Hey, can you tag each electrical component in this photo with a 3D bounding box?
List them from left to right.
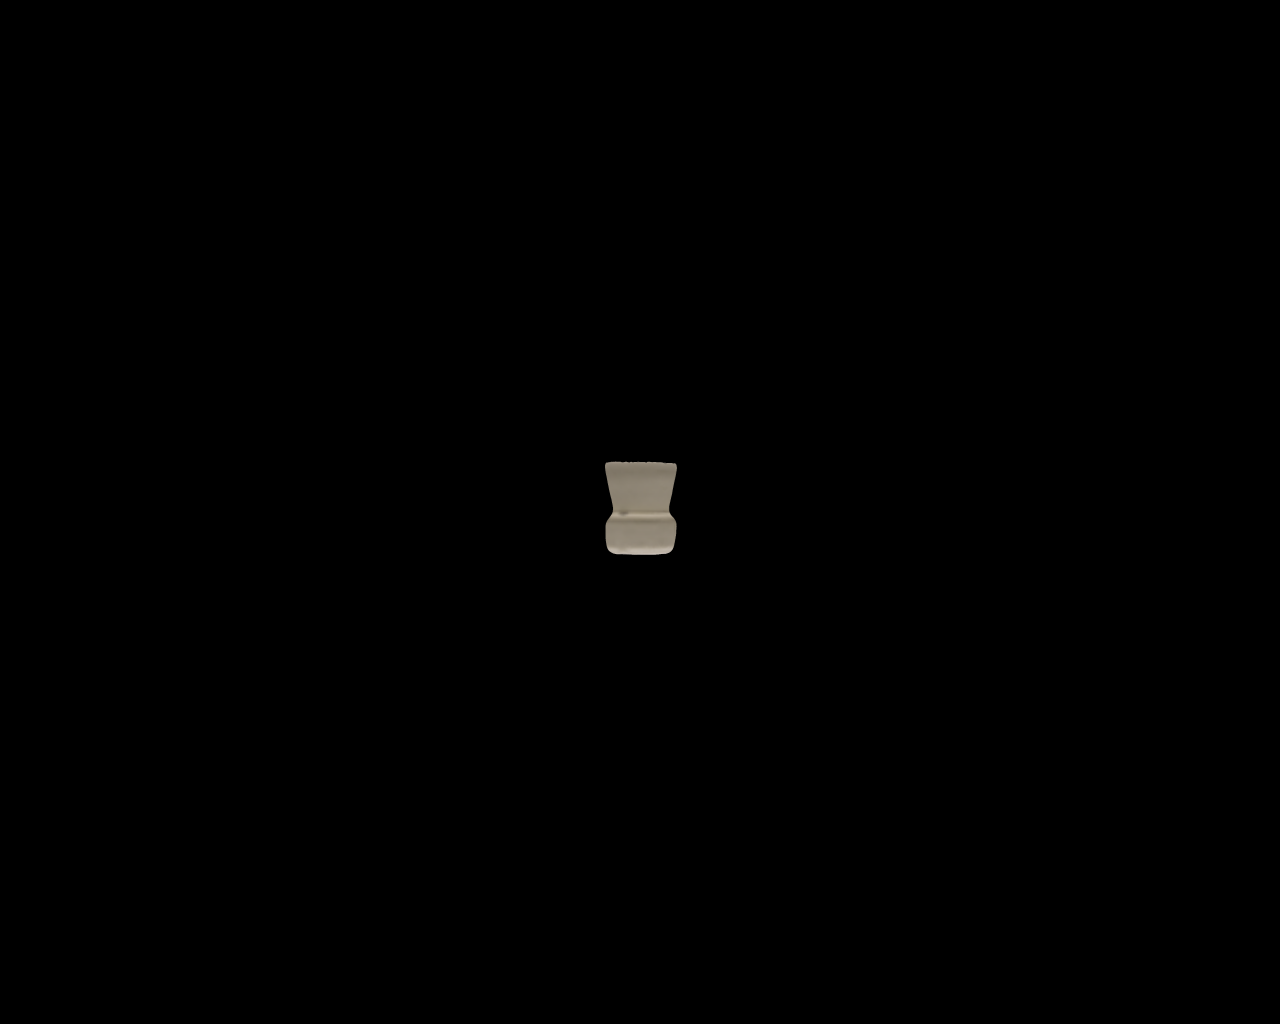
[{"bbox_3d":[0.001,-0.003,0.650,0.045,0.055,0.045,0,0,0],"label":"electrical component"}]
